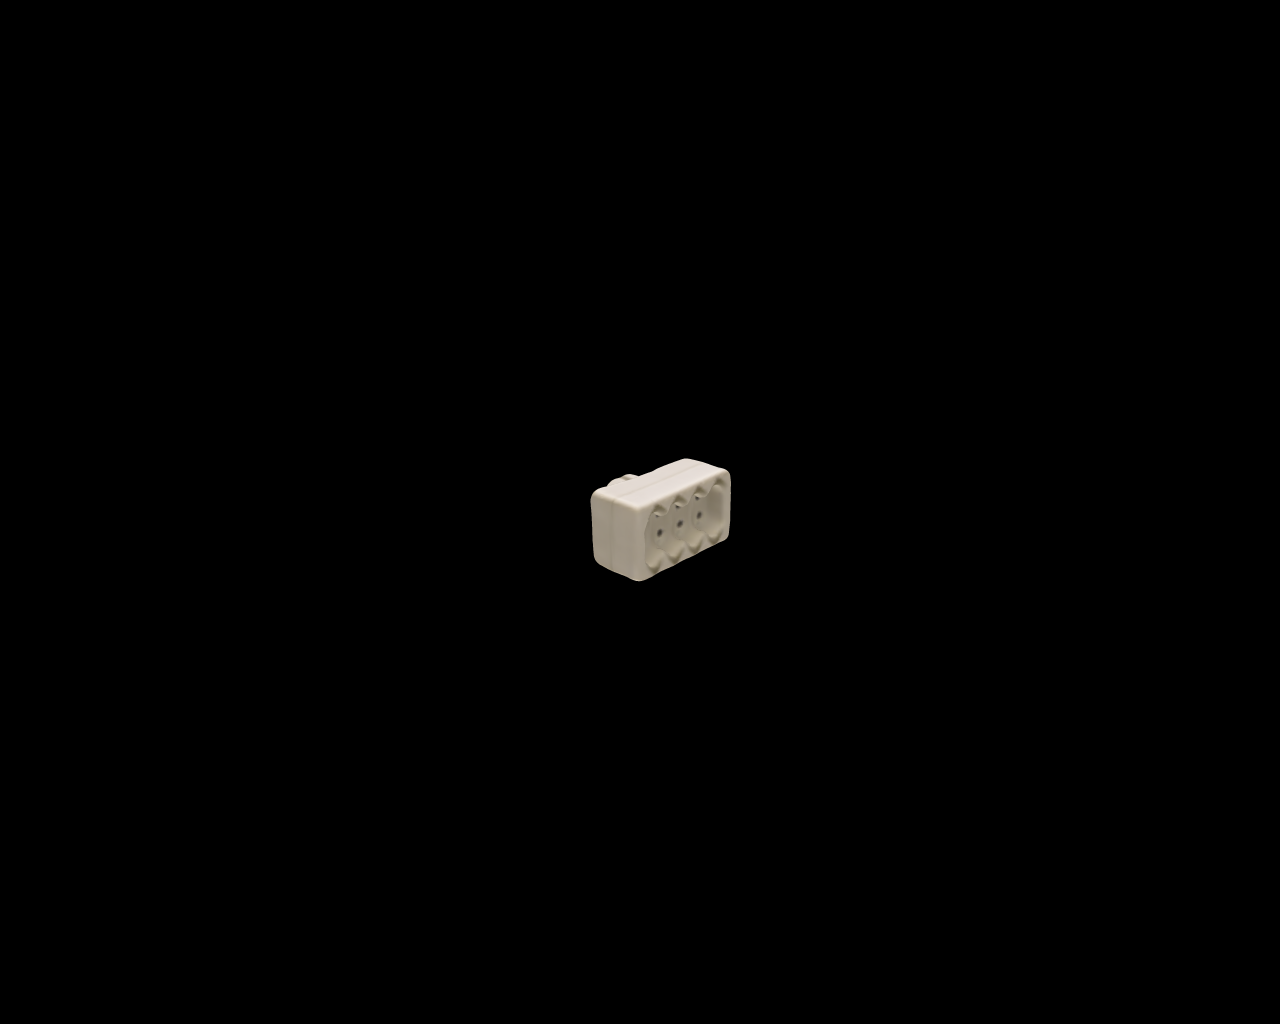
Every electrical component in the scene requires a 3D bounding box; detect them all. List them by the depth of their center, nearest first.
[{"bbox_3d":[0.001,-0.003,0.650,0.076,0.047,0.083,22,32,40],"label":"electrical component"}]
